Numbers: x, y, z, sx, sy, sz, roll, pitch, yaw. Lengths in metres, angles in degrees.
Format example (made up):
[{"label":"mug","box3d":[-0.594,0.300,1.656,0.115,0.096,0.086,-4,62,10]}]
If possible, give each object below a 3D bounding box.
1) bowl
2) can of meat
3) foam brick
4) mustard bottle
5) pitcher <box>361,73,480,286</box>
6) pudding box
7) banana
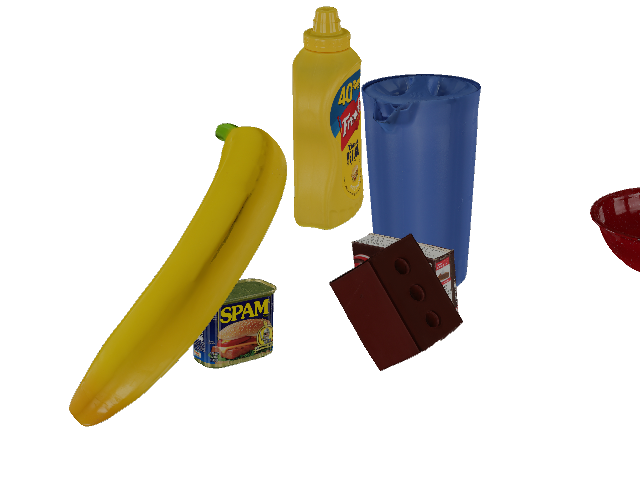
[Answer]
[{"label":"bowl","box3d":[0.361,-0.005,1.104,0.162,0.055,0.162,-3,23,1]},{"label":"can of meat","box3d":[-0.103,0.098,1.263,0.101,0.084,0.058,-10,19,-37]},{"label":"foam brick","box3d":[0.055,0.046,0.778,0.052,0.078,0.051,-29,-2,-43]},{"label":"mustard bottle","box3d":[0.007,-0.113,0.957,0.058,0.192,0.096,9,28,21]},{"label":"pitcher","box3d":[0.123,-0.069,1.240,0.149,0.243,0.145,-5,22,-8]},{"label":"pudding box","box3d":[0.088,0.046,1.106,0.114,0.090,0.039,11,27,40]},{"label":"banana","box3d":[-0.060,0.007,0.541,0.037,0.197,0.070,39,-36,-20]}]
